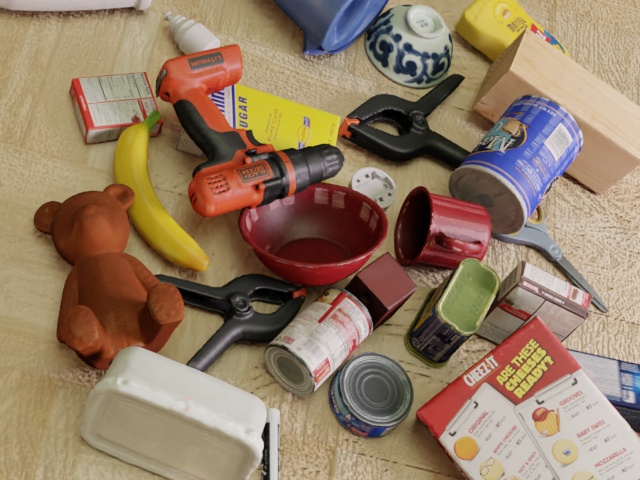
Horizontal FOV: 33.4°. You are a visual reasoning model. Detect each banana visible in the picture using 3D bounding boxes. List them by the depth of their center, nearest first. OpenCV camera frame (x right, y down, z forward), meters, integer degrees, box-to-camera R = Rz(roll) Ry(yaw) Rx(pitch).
[{"bbox_3d":[-0.179,-0.048,1.143,0.069,0.037,0.198,-22,73,5],"label":"banana"}]

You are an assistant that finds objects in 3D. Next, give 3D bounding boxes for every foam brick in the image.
[{"bbox_3d":[0.059,0.061,1.153,0.051,0.078,0.053,-33,75,-34],"label":"foam brick"}]

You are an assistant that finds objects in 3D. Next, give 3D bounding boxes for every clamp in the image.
[{"bbox_3d":[-0.089,0.084,1.106,0.171,0.039,0.120,-4,62,-23],"label":"clamp"},{"bbox_3d":[0.123,-0.131,1.318,0.209,0.036,0.164,-9,64,-29],"label":"clamp"}]

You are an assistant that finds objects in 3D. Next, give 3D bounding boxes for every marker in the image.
[{"bbox_3d":[-0.049,0.225,1.049,0.020,0.020,0.121,9,58,-16],"label":"marker"}]

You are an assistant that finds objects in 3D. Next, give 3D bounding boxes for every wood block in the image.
[{"bbox_3d":[0.311,-0.162,1.360,0.206,0.091,0.090,33,52,-8],"label":"wood block"}]

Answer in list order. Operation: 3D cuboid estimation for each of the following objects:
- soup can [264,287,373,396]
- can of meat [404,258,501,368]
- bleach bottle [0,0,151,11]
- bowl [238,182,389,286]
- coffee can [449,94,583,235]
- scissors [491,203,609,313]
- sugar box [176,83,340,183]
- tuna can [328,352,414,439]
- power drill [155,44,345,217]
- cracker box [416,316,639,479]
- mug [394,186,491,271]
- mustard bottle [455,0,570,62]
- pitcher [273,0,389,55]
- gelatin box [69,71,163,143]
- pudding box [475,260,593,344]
[{"bbox_3d":[-0.002,0.105,1.109,0.068,0.069,0.102,43,55,7],"label":"soup can"},{"bbox_3d":[0.147,0.078,1.172,0.057,0.084,0.102,34,54,1],"label":"can of meat"},{"bbox_3d":[-0.328,-0.305,1.238,0.250,0.068,0.102,-14,65,-24],"label":"bleach bottle"},{"bbox_3d":[-0.008,0.001,1.156,0.162,0.055,0.162,1,36,-1],"label":"bowl"},{"bbox_3d":[0.233,-0.090,1.266,0.103,0.103,0.140,39,63,5],"label":"coffee can"},{"bbox_3d":[0.264,0.015,1.297,0.096,0.016,0.202,-21,74,-23],"label":"scissors"},{"bbox_3d":[-0.070,-0.125,1.236,0.176,0.048,0.093,17,56,-12],"label":"sugar box"},{"bbox_3d":[0.054,0.162,1.117,0.086,0.034,0.086,9,58,-15],"label":"tuna can"},{"bbox_3d":[-0.084,-0.124,1.169,0.184,0.057,0.188,-18,67,-28],"label":"power drill"},{"bbox_3d":[0.227,0.213,1.095,0.164,0.072,0.214,-37,76,-5],"label":"cracker box"},{"bbox_3d":[0.145,-0.006,1.209,0.081,0.117,0.093,11,99,-20],"label":"mug"},{"bbox_3d":[0.278,-0.252,1.437,0.192,0.058,0.096,45,54,9],"label":"mustard bottle"},{"bbox_3d":[-0.023,-0.366,1.345,0.243,0.145,0.149,44,52,12],"label":"pitcher"},{"bbox_3d":[-0.229,-0.149,1.200,0.089,0.030,0.073,-10,63,-26],"label":"gelatin box"},{"bbox_3d":[0.233,0.082,1.185,0.090,0.114,0.039,26,52,-5],"label":"pudding box"}]
